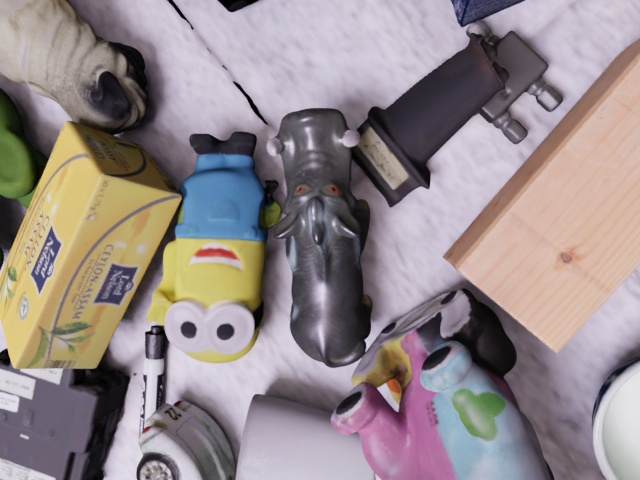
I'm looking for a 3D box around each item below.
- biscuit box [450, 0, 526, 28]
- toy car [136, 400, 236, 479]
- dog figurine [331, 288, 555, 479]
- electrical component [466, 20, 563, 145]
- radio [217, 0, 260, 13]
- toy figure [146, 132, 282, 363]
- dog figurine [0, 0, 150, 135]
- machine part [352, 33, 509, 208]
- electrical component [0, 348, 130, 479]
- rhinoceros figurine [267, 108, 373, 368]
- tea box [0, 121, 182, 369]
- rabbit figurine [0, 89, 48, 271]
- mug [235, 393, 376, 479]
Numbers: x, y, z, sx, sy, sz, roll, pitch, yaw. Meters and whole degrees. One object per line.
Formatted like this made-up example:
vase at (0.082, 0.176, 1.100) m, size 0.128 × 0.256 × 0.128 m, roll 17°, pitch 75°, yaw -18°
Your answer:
biscuit box at (0.190, -0.230, 0.388) m, size 0.203 × 0.063 × 0.059 m, roll -20°, pitch 88°, yaw 9°
toy car at (-0.084, 0.226, 0.444) m, size 0.056 × 0.073 × 0.201 m, roll -30°, pitch 88°, yaw 12°
dog figurine at (0.114, 0.160, 0.362) m, size 0.108 × 0.191 × 0.219 m, roll -33°, pitch 92°, yaw 25°
electrical component at (0.140, -0.125, 0.421) m, size 0.063 × 0.021 × 0.094 m, roll -44°, pitch 86°, yaw 9°
radio at (-0.080, -0.246, 0.347) m, size 0.073 × 0.229 × 0.131 m, roll -21°, pitch 94°, yaw 10°
toy figure at (-0.076, 0.008, 0.432) m, size 0.082 × 0.089 × 0.180 m, roll 0°, pitch 84°, yaw 23°
dog figurine at (-0.249, -0.154, 0.450) m, size 0.172 × 0.121 × 0.190 m, roll -13°, pitch 114°, yaw 44°
machine part at (0.082, -0.093, 0.413) m, size 0.139 × 0.039 × 0.084 m, roll -45°, pitch 77°, yaw 27°
electrical component at (-0.238, 0.148, 0.473) m, size 0.115 × 0.058 × 0.134 m, roll 17°, pitch 94°, yaw 6°
rhinoceros figurine at (-0.001, -0.001, 0.404) m, size 0.073 × 0.112 × 0.190 m, roll -1°, pitch 100°, yaw 11°
tea box at (-0.188, 0.007, 0.423) m, size 0.098 × 0.068 × 0.169 m, roll 42°, pitch 108°, yaw 41°
rabbit figurine at (-0.302, -0.058, 0.448) m, size 0.159 × 0.121 × 0.170 m, roll 16°, pitch 80°, yaw 4°
mug at (-0.010, 0.183, 0.425) m, size 0.107 × 0.080 × 0.109 m, roll 6°, pitch 71°, yaw 2°
